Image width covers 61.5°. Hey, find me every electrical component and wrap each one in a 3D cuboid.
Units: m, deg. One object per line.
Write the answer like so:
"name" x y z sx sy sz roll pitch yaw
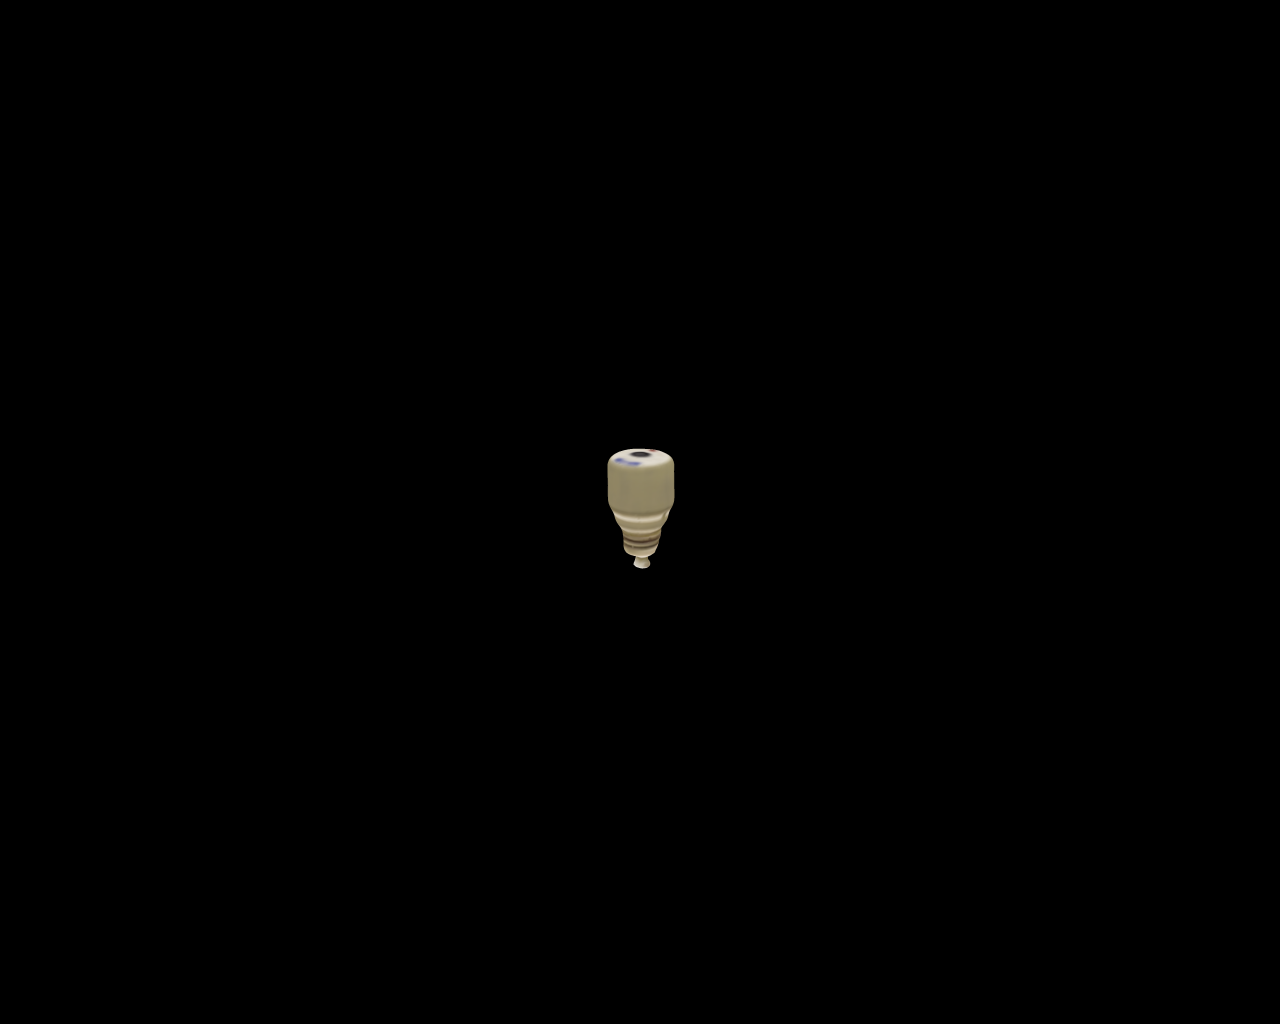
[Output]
"electrical component" 0.001 -0.003 0.650 0.040 0.078 0.040 0 19 0
